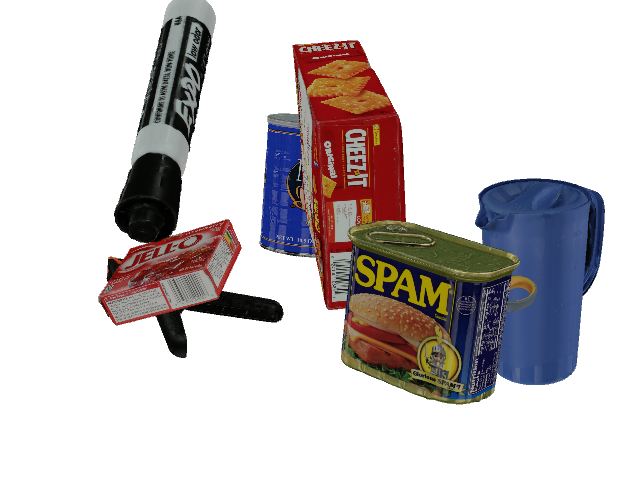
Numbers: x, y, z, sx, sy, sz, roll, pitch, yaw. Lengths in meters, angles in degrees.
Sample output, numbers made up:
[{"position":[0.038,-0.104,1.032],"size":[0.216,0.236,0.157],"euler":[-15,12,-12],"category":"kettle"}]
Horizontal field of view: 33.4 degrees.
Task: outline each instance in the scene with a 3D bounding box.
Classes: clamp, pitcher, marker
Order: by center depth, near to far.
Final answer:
[{"position":[-0.050,-0.043,0.355],"size":[0.020,0.020,0.121],"euler":[0,43,2],"category":"marker"},{"position":[-0.168,0.067,1.178],"size":[0.210,0.036,0.164],"euler":[20,22,26],"category":"clamp"},{"position":[0.275,0.049,1.330],"size":[0.149,0.243,0.145],"euler":[2,22,15],"category":"pitcher"}]

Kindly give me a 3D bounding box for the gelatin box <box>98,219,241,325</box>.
[{"position":[-0.109,0.023,0.781],"size":[0.089,0.030,0.073],"euler":[-15,25,19],"category":"gelatin box"}]

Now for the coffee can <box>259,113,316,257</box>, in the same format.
[{"position":[-0.010,-0.061,1.147],"size":[0.103,0.140,0.103],"euler":[4,11,-1],"category":"coffee can"}]

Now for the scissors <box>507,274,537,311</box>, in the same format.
[{"position":[0.135,0.052,1.103],"size":[0.201,0.016,0.096],"euler":[-7,40,-30],"category":"scissors"}]

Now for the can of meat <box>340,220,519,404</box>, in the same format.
[{"position":[0.061,0.042,0.635],"size":[0.102,0.084,0.057],"euler":[19,21,38],"category":"can of meat"}]

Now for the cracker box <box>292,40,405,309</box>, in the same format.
[{"position":[0.022,-0.064,0.914],"size":[0.072,0.164,0.214],"euler":[-5,26,-3],"category":"cracker box"}]
